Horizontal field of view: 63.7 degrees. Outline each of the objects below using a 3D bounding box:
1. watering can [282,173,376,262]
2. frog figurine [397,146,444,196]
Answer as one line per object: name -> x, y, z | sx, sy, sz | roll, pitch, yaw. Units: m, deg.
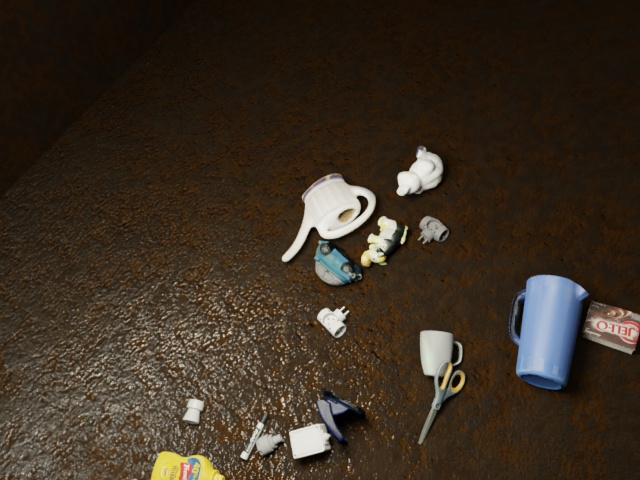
watering can -> 0.005, -0.082, 1.634 | 0.348, 0.229, 0.102 | -28, -40, 0
frog figurine -> 0.307, -0.193, 1.575 | 0.123, 0.134, 0.163 | 31, 48, 6
